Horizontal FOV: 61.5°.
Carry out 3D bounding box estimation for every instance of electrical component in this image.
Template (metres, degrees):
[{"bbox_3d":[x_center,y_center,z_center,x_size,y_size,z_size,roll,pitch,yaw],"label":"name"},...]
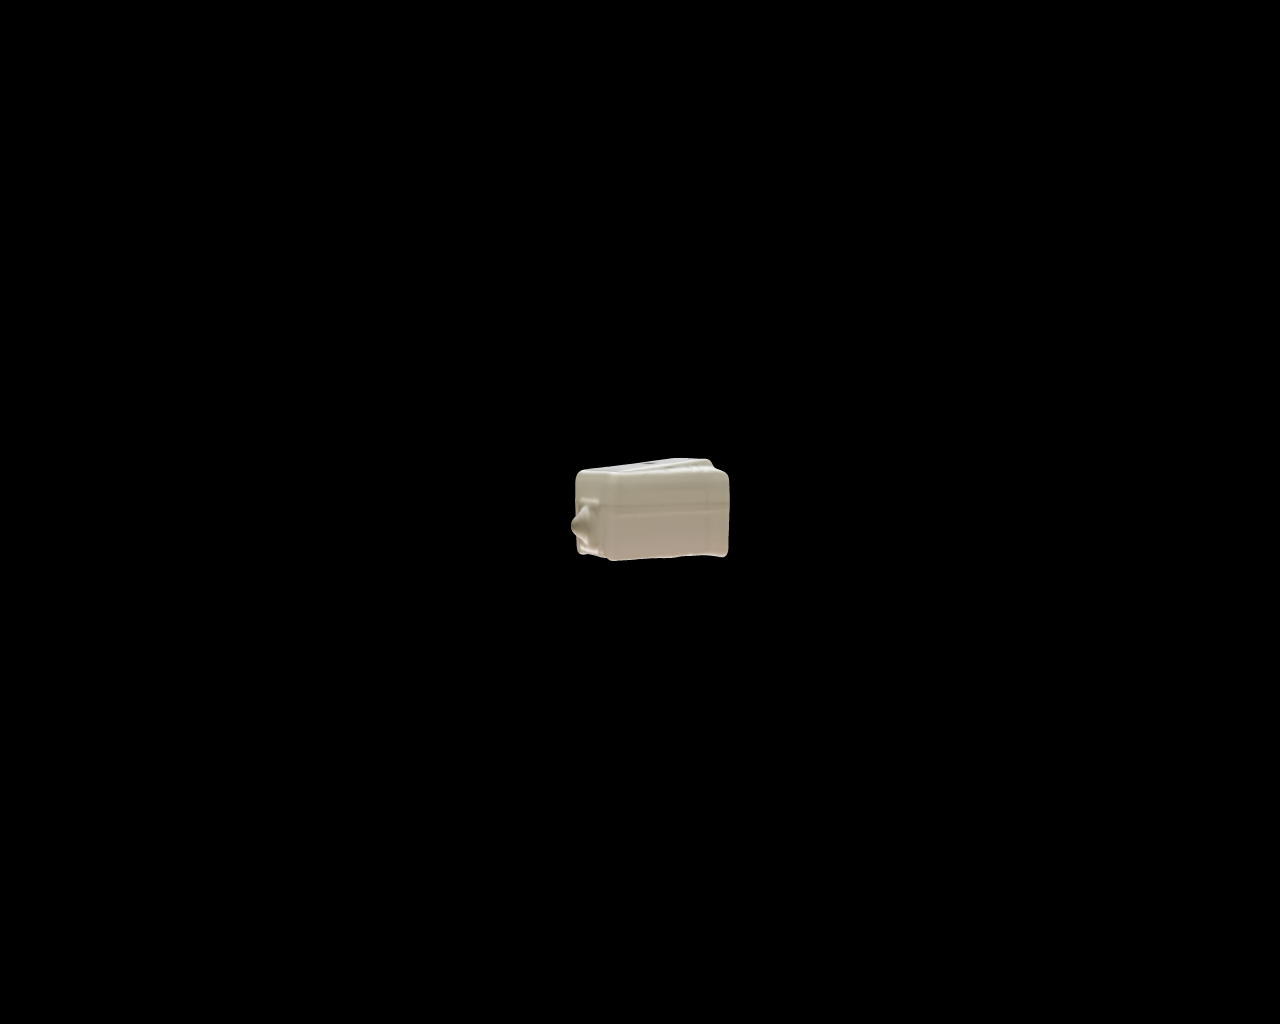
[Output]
[{"bbox_3d":[0.001,-0.003,0.650,0.096,0.061,0.061,-2,4,-23],"label":"electrical component"}]
